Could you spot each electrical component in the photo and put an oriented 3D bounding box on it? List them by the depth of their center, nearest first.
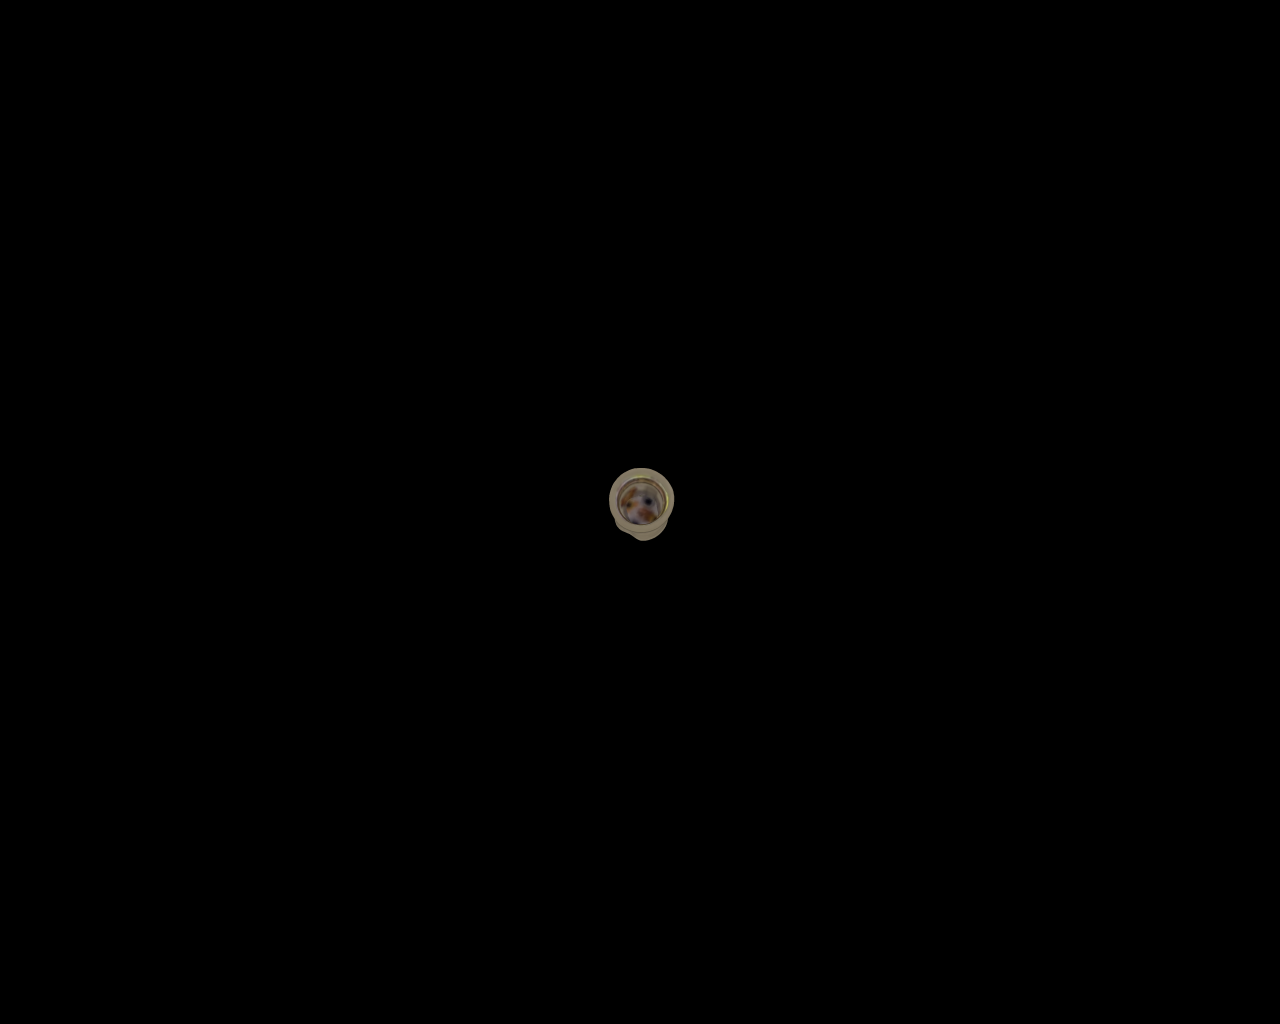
[{"bbox_3d":[0.001,-0.003,0.650,0.040,0.040,0.046,0,-15,0],"label":"electrical component"}]
